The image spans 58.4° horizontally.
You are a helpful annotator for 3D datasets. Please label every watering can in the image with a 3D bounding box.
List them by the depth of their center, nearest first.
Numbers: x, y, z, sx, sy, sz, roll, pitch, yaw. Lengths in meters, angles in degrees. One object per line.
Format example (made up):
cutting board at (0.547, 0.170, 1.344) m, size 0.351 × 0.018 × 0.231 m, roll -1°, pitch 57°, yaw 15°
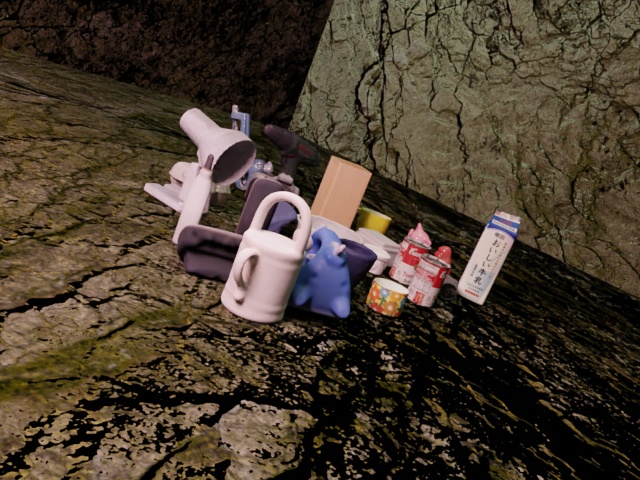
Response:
watering can at (-0.071, 0.018, 0.875) m, size 0.101 × 0.194 × 0.173 m, roll 22°, pitch 14°, yaw 1°

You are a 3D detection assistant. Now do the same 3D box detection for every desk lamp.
desk lamp at (-0.258, -0.164, 1.241) m, size 0.202 × 0.213 × 0.118 m, roll 28°, pitch 15°, yaw 25°

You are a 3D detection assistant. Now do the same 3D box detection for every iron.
iron at (-0.004, 0.038, 1.013) m, size 0.119 × 0.141 × 0.258 m, roll 18°, pitch 14°, yaw -15°

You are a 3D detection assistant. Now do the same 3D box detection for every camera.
camera at (-0.124, -0.130, 1.553) m, size 0.143 × 0.101 × 0.136 m, roll 19°, pitch 14°, yaw -9°

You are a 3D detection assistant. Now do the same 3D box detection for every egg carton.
egg carton at (-0.294, -0.139, 1.396) m, size 0.149 × 0.069 × 0.108 m, roll 30°, pitch 16°, yaw 31°

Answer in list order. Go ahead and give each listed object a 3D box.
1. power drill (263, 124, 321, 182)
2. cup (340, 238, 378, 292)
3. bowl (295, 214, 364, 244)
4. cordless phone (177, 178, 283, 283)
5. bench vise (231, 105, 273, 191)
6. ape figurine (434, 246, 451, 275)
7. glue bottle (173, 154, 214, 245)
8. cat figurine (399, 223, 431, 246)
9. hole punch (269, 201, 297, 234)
power drill at (-0.105, -0.225, 1.715) m, size 0.230 × 0.208 × 0.075 m, roll 7°, pitch 20°, yaw -46°
cup at (0.044, 0.051, 1.134) m, size 0.117 × 0.095 × 0.092 m, roll 22°, pitch 14°, yaw 0°
bowl at (0.012, 0.005, 1.302) m, size 0.167 × 0.075 × 0.167 m, roll 20°, pitch 14°, yaw -5°
cordless phone at (-0.147, -0.028, 0.954) m, size 0.148 × 0.185 × 0.094 m, roll 15°, pitch 15°, yaw -25°
bench vise at (-0.225, -0.267, 1.671) m, size 0.207 × 0.220 × 0.121 m, roll 19°, pitch 14°, yaw -10°
ape figurine at (0.320, 0.058, 1.528) m, size 0.076 × 0.092 × 0.078 m, roll 23°, pitch 14°, yaw 6°
glue bottle at (-0.223, -0.075, 1.043) m, size 0.037 × 0.173 × 0.078 m, roll 19°, pitch 14°, yaw -11°
cat figurine at (0.258, 0.008, 1.571) m, size 0.067 × 0.118 × 0.127 m, roll 19°, pitch 14°, yaw -9°
hole punch at (-0.115, -0.044, 1.259) m, size 0.101 × 0.091 × 0.108 m, roll 12°, pitch 17°, yaw -34°
